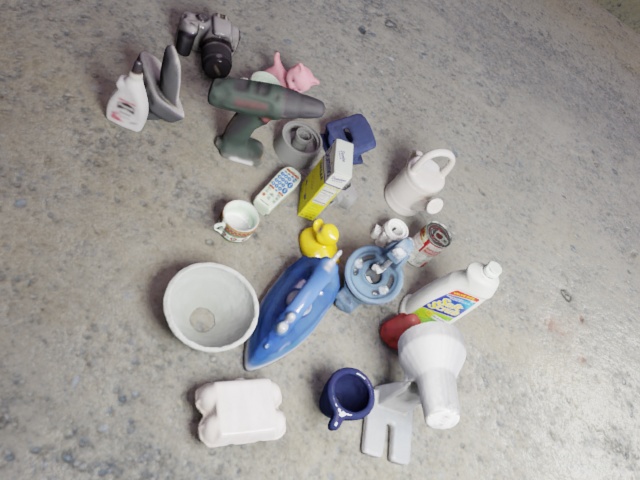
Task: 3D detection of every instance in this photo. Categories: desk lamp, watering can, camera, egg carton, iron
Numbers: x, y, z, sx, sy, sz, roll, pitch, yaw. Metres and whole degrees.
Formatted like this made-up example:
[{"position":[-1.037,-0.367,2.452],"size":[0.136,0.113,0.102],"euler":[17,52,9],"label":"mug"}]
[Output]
[{"position":[0.175,0.273,1.022],"size":[0.118,0.213,0.203],"euler":[20,54,-15],"label":"desk lamp"},{"position":[0.242,-0.138,1.323],"size":[0.101,0.193,0.172],"euler":[-16,70,-34],"label":"watering can"},{"position":[-0.252,-0.449,1.314],"size":[0.143,0.100,0.136],"euler":[6,59,-24],"label":"camera"},{"position":[-0.131,0.284,0.947],"size":[0.151,0.069,0.107],"euler":[2,61,-27],"label":"egg carton"},{"position":[-0.042,0.122,1.047],"size":[0.118,0.141,0.259],"euler":[38,51,-2],"label":"iron"}]

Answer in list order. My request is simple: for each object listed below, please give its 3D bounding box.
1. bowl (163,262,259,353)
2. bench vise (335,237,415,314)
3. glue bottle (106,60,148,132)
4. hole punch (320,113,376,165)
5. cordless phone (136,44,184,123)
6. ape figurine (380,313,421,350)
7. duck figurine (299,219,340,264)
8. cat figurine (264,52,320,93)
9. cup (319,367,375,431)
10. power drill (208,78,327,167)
[{"position":[-0.196,0.127,1.005],"size":[0.168,0.074,0.167],"euler":[13,56,-20],"label":"bowl"},{"position":[0.128,0.035,1.140],"size":[0.121,0.219,0.208],"euler":[33,51,-5],"label":"bench vise"},{"position":[-0.364,-0.284,1.106],"size":[0.078,0.173,0.037],"euler":[20,54,-16],"label":"glue bottle"},{"position":[0.066,-0.236,1.357],"size":[0.101,0.091,0.108],"euler":[-9,66,-32],"label":"hole punch"},{"position":[-0.316,-0.343,1.160],"size":[0.094,0.184,0.147],"euler":[-13,68,-33],"label":"cordless phone"},{"position":[0.170,0.178,1.156],"size":[0.076,0.092,0.078],"euler":[25,53,-12],"label":"ape figurine"},{"position":[0.011,0.004,1.183],"size":[0.078,0.086,0.104],"euler":[-24,74,-36],"label":"duck figurine"},{"position":[-0.069,-0.391,1.364],"size":[0.128,0.117,0.067],"euler":[44,51,3],"label":"cat figurine"},{"position":[0.033,0.293,1.011],"size":[0.092,0.094,0.118],"euler":[36,51,-4],"label":"cup"},{"position":[-0.128,-0.246,1.185],"size":[0.230,0.208,0.075],"euler":[13,56,-20],"label":"power drill"}]
